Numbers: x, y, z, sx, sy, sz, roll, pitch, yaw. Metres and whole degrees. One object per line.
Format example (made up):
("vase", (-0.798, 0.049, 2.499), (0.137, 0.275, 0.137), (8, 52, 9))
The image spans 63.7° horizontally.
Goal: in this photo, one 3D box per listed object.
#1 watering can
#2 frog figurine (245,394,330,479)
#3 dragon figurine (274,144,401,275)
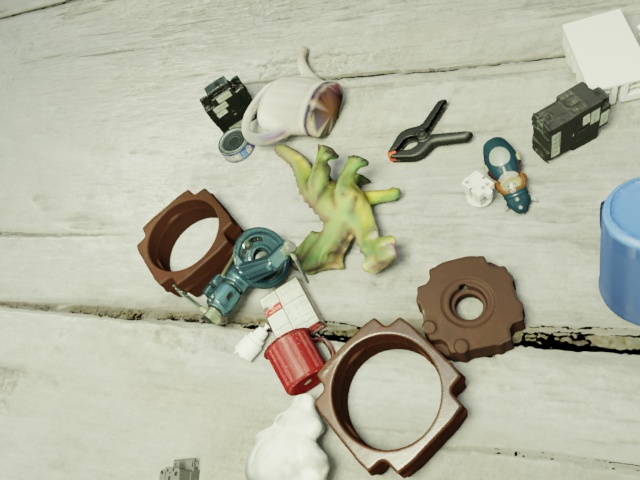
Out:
("watering can", (-0.044, -0.347, 1.214), (0.225, 0.102, 0.354), (14, 60, 28))
("frog figurine", (-0.042, 0.323, 0.803), (0.137, 0.121, 0.161), (5, 74, 46))
("dragon figurine", (0.003, -0.052, 1.025), (0.413, 0.120, 0.244), (22, 79, 40))
